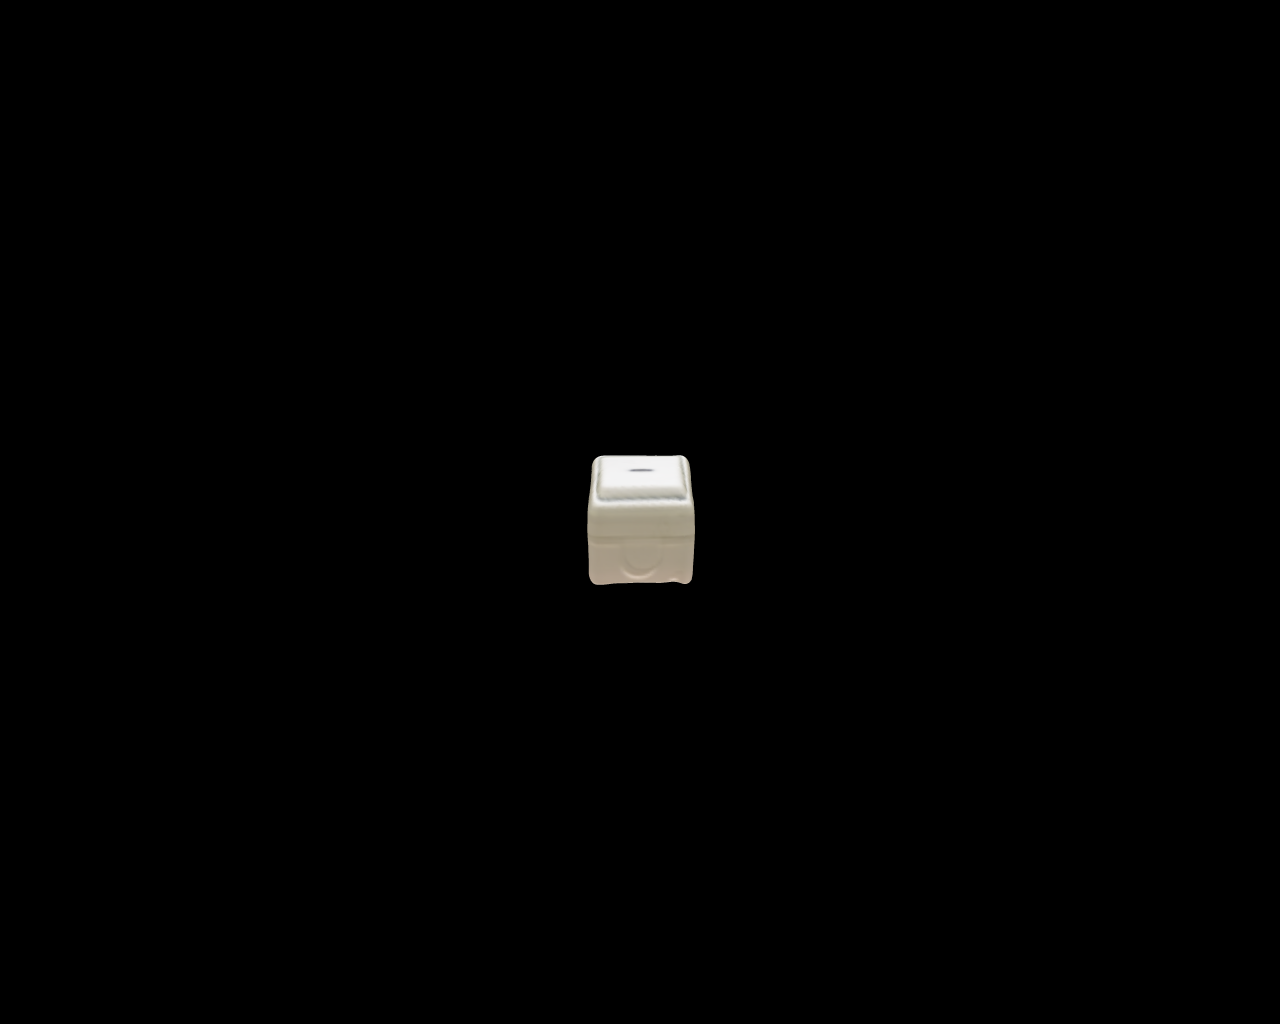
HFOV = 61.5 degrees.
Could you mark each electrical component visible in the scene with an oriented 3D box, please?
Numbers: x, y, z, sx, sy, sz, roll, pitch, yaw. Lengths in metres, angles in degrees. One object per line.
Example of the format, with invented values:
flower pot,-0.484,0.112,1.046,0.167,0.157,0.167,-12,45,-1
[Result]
electrical component,0.001,-0.003,0.650,0.062,0.061,0.096,0,25,0
